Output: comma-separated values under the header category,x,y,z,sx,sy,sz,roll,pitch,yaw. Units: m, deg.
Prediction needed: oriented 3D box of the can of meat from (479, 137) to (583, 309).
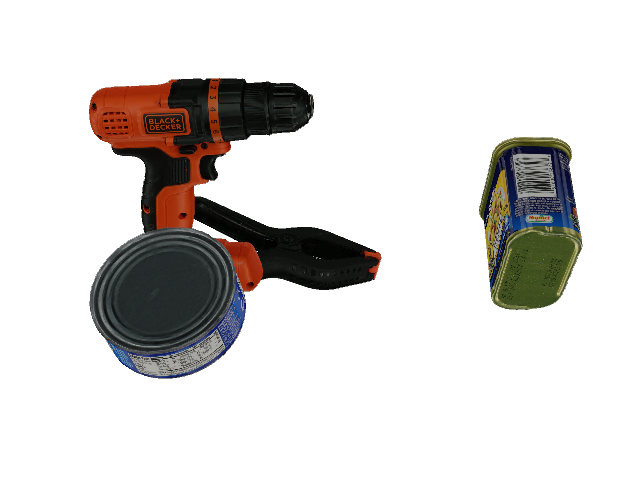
category,x,y,z,sx,sy,sz,roll,pitch,yaw
can of meat,0.151,-0.010,0.770,0.057,0.084,0.102,2,-36,-1

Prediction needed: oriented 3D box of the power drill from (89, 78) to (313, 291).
category,x,y,z,sx,sy,sz,roll,pitch,yaw
power drill,-0.093,-0.048,0.907,0.184,0.188,0.057,0,27,6

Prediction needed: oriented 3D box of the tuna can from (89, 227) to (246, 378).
category,x,y,z,sx,sy,sz,roll,pitch,yaw
tuna can,-0.087,0.036,0.617,0.086,0.086,0.034,0,-36,12

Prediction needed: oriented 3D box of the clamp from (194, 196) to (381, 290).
category,x,y,z,sx,sy,sz,roll,pitch,yaw
clamp,-0.041,0.018,1.090,0.210,0.036,0.164,11,30,-7
